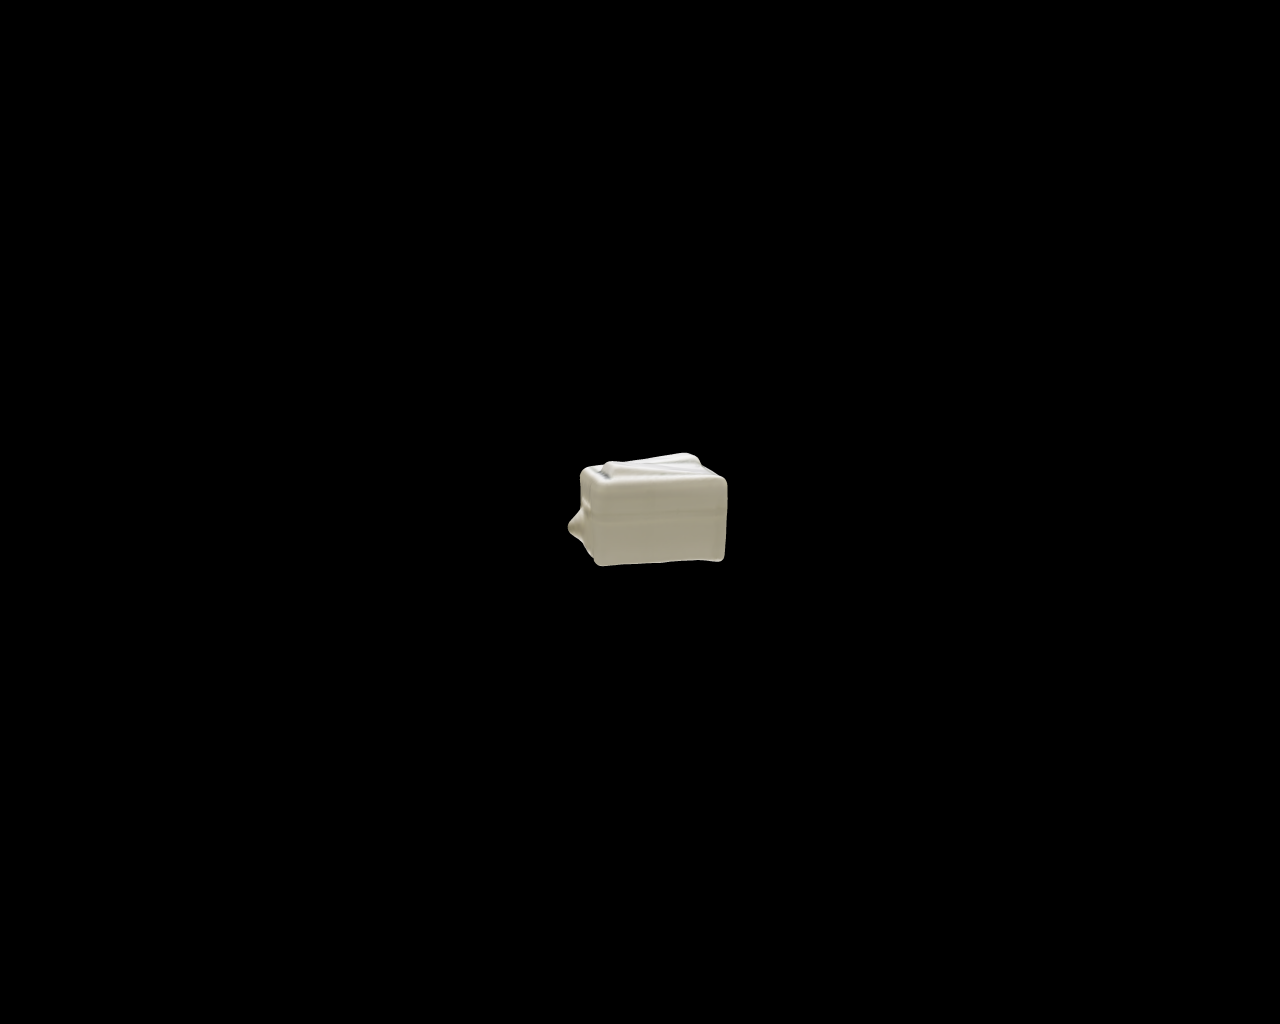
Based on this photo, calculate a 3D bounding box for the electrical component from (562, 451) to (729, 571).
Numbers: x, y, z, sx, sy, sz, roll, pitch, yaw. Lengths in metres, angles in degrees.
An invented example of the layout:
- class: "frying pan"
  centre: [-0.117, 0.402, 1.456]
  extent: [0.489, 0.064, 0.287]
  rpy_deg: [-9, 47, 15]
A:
- class: "electrical component"
  centre: [0.001, -0.003, 0.650]
  extent: [0.096, 0.061, 0.062]
  rpy_deg: [-2, 12, -12]
